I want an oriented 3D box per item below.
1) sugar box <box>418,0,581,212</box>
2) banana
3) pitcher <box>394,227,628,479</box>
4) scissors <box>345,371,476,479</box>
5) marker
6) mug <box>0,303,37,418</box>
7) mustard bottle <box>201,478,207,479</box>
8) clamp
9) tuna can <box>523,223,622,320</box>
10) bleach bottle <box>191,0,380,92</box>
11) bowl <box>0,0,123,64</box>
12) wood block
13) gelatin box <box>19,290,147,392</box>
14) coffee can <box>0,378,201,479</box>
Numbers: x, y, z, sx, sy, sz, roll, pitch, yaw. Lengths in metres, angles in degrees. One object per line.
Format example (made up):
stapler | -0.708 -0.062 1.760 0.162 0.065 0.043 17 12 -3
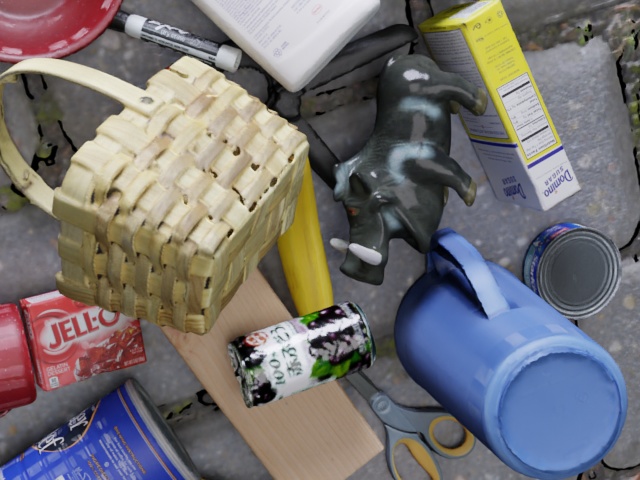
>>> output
sugar box | 0.152 -0.113 0.903 0.048 0.093 0.176 -32 107 -9
banana | -0.013 -0.001 0.884 0.037 0.070 0.198 -20 114 -18
pitcher | 0.145 0.090 0.857 0.149 0.243 0.145 24 95 -11
scissors | 0.074 0.144 0.965 0.096 0.016 0.201 -27 106 -8
marker | -0.121 -0.160 0.838 0.121 0.020 0.020 20 94 5
mug | -0.269 0.105 0.835 0.081 0.093 0.117 -12 133 -18
mustard bottle | -0.033 0.269 0.907 0.191 0.058 0.096 13 73 -1
clamp | -0.022 -0.124 0.883 0.209 0.036 0.164 17 95 -17
tuna can | 0.231 0.028 0.979 0.086 0.034 0.086 -3 100 -15
bleach bottle | -0.076 -0.233 0.816 0.251 0.068 0.103 45 100 -3
bowl | -0.225 -0.213 0.802 0.162 0.055 0.162 -3 100 -15
wood block | -0.048 0.110 0.888 0.090 0.090 0.206 -37 106 -7
gelatin box | -0.191 0.074 0.864 0.089 0.030 0.073 -14 102 -28
coffee can | -0.182 0.192 0.858 0.140 0.103 0.103 -34 106 -7
